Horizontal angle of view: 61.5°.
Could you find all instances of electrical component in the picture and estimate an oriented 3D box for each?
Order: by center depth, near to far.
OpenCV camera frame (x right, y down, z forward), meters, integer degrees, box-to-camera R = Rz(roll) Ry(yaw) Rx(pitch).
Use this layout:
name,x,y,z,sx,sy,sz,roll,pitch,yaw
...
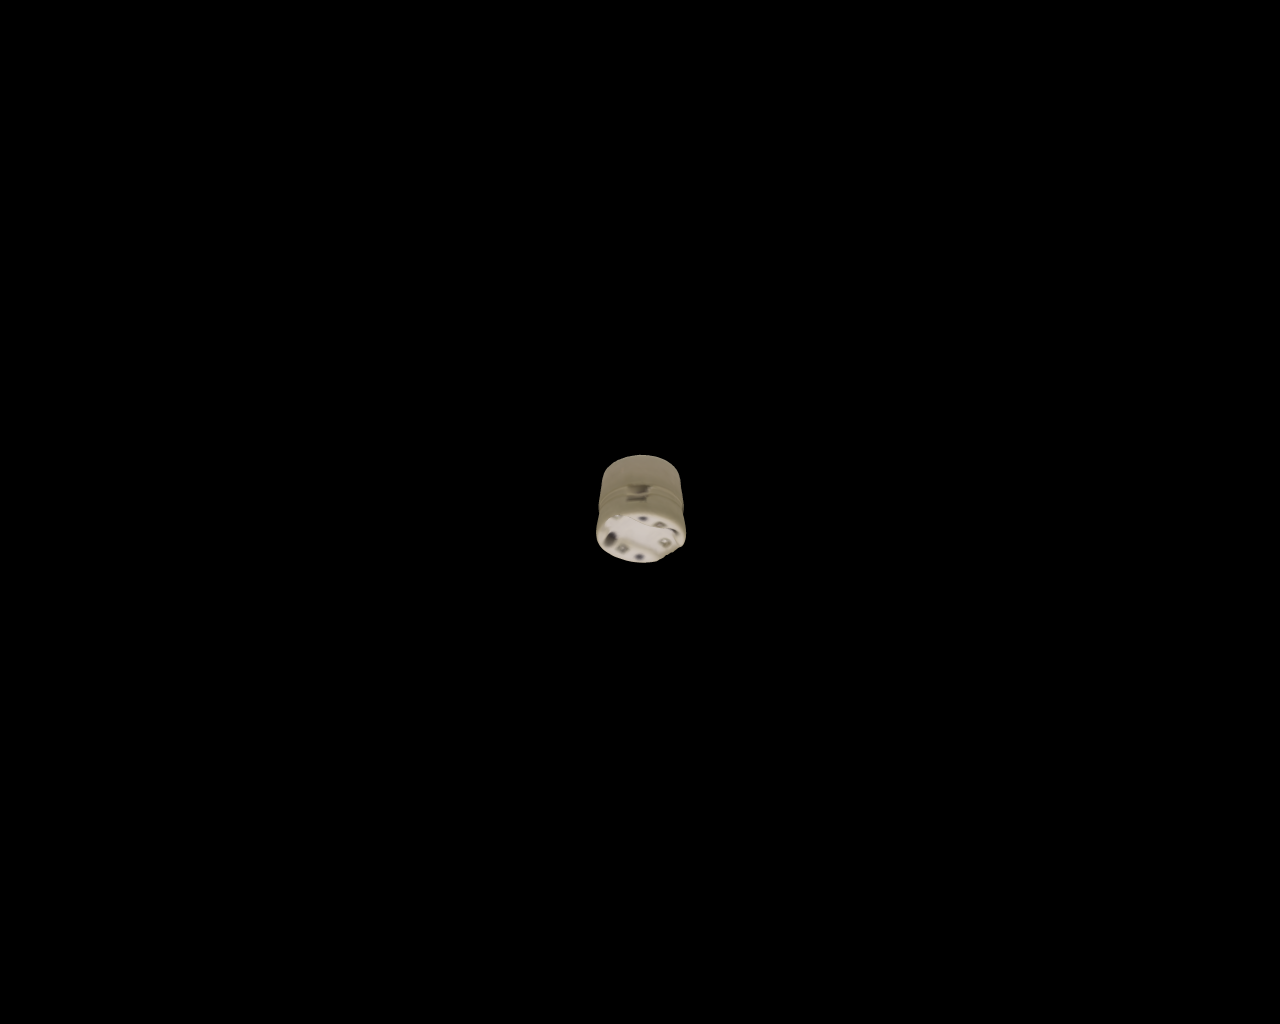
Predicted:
name,x,y,z,sx,sy,sz,roll,pitch,yaw
electrical component,0.001,-0.003,0.650,0.055,0.047,0.055,0,-37,0
